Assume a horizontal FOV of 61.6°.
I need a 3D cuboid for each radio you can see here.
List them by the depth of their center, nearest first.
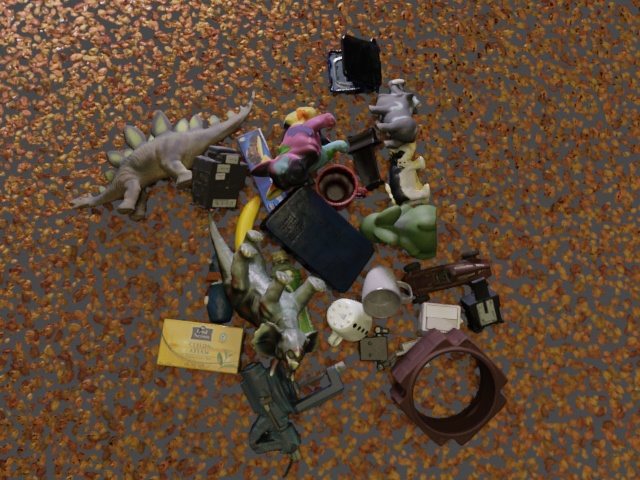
[{"bbox_3d":[-0.002,-0.003,1.151,0.229,0.073,0.131,42,79,-14],"label":"radio"}]

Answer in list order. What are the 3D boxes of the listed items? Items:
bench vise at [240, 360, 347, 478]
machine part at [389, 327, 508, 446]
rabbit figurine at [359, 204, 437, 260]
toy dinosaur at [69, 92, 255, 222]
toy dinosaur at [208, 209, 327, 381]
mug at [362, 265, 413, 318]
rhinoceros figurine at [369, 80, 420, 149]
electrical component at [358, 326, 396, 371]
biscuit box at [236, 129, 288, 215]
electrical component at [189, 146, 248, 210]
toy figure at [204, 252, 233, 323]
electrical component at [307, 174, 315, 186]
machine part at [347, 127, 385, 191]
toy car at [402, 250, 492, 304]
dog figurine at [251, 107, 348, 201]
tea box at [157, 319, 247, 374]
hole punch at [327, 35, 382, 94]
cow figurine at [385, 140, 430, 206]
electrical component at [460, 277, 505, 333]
[{"bbox_3d":[-0.046,0.329,1.095,0.241,0.129,0.223,-26,80,1],"label":"bench vise"},{"bbox_3d":[0.261,0.297,1.095,0.201,0.087,0.201,-44,99,-1],"label":"machine part"},{"bbox_3d":[0.166,-0.018,1.163,0.170,0.159,0.121,0,89,14],"label":"rabbit figurine"},{"bbox_3d":[-0.334,-0.186,1.197,0.471,0.105,0.198,-25,77,-10],"label":"toy dinosaur"},{"bbox_3d":[-0.127,0.111,1.092,0.405,0.131,0.192,39,111,35],"label":"toy dinosaur"},{"bbox_3d":[0.141,0.101,1.148,0.110,0.080,0.107,-2,36,0],"label":"mug"},{"bbox_3d":[0.172,-0.291,1.214,0.112,0.073,0.190,-19,47,16],"label":"rhinoceros figurine"},{"bbox_3d":[0.122,0.229,1.154,0.078,0.045,0.102,4,79,-2],"label":"electrical component"},{"bbox_3d":[-0.122,-0.145,1.212,0.059,0.063,0.202,-24,80,-4],"label":"biscuit box"},{"bbox_3d":[-0.217,-0.133,1.160,0.058,0.115,0.134,18,101,31],"label":"electrical component"},{"bbox_3d":[-0.219,0.102,1.165,0.058,0.064,0.154,-16,71,36],"label":"toy figure"},{"bbox_3d":[-0.057,-0.155,1.236,0.063,0.021,0.094,-33,80,-7],"label":"electrical component"},{"bbox_3d":[0.108,-0.182,1.227,0.084,0.039,0.138,-14,85,27],"label":"machine part"},{"bbox_3d":[0.281,0.080,1.185,0.202,0.053,0.089,-12,77,-2],"label":"toy car"},{"bbox_3d":[-0.062,-0.183,1.154,0.219,0.108,0.192,-40,41,-19],"label":"dog figurine"},{"bbox_3d":[-0.247,0.224,1.136,0.170,0.068,0.098,5,80,1],"label":"tea box"},{"bbox_3d":[0.080,-0.404,1.265,0.116,0.092,0.142,4,74,-30],"label":"hole punch"},{"bbox_3d":[0.190,-0.158,1.222,0.098,0.068,0.167,-12,78,3],"label":"cow figurine"},{"bbox_3d":[0.344,0.134,1.155,0.075,0.048,0.119,-23,105,-4],"label":"electrical component"}]
